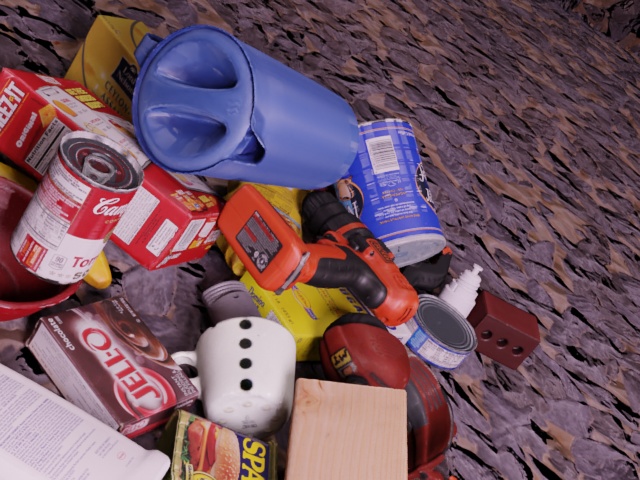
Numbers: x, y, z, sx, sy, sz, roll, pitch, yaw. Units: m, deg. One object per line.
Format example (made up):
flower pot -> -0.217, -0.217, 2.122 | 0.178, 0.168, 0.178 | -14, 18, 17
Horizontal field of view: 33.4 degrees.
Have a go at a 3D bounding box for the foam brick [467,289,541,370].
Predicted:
foam brick -> 0.208, 0.104, 1.236 | 0.078, 0.053, 0.051 | 26, 30, -15

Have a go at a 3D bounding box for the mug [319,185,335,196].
mug -> 0.004, -0.076, 1.262 | 0.081, 0.093, 0.117 | 39, -8, -5

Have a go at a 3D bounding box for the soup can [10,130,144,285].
soup can -> -0.188, -0.024, 0.819 | 0.068, 0.102, 0.068 | 27, 29, -16

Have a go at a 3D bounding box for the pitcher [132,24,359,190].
pitcher -> -0.066, -0.122, 1.039 | 0.242, 0.145, 0.149 | 9, 75, -62

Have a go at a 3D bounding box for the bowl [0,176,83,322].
bowl -> -0.271, 0.013, 0.842 | 0.162, 0.055, 0.162 | 27, 30, -17

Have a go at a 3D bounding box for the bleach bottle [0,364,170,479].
bleach bottle -> -0.231, 0.119, 0.722 | 0.251, 0.068, 0.102 | 35, 27, 2

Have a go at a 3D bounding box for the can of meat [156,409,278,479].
can of meat -> -0.081, 0.183, 0.796 | 0.083, 0.058, 0.102 | 24, 30, -16

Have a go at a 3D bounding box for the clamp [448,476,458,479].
clamp -> 0.169, 0.298, 0.918 | 0.164, 0.036, 0.210 | 11, 37, -40

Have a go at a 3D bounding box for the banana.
banana -> -0.262, -0.025, 0.935 | 0.197, 0.037, 0.069 | 30, 46, -9

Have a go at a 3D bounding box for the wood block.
wood block -> 0.015, 0.209, 0.786 | 0.091, 0.090, 0.206 | 6, 36, -1

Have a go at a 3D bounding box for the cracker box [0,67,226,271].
cracker box -> -0.195, -0.064, 0.987 | 0.214, 0.072, 0.164 | 38, 9, 5

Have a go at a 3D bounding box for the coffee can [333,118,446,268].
coffee can -> 0.069, -0.047, 1.155 | 0.102, 0.103, 0.140 | 2, 68, -46

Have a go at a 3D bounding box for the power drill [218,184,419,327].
power drill -> -0.007, 0.001, 1.023 | 0.187, 0.057, 0.185 | 13, 29, -48

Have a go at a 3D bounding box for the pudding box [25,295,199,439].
pudding box -> -0.163, 0.102, 0.843 | 0.113, 0.039, 0.089 | 46, 30, 18

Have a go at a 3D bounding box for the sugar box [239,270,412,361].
sugar box -> 0.004, 0.074, 1.064 | 0.175, 0.048, 0.093 | 1, 44, -45

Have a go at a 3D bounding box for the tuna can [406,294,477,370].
tuna can -> 0.128, 0.102, 1.172 | 0.086, 0.034, 0.086 | 27, 30, -17

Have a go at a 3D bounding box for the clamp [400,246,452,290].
clamp -> 0.100, 0.036, 1.237 | 0.171, 0.039, 0.120 | -1, 52, -39

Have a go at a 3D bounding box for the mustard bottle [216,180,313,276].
mustard bottle -> -0.063, -0.018, 1.114 | 0.096, 0.058, 0.191 | 29, 29, -8

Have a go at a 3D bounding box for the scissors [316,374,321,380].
scissors -> 0.044, 0.200, 0.945 | 0.096, 0.016, 0.202 | 37, 17, -23
